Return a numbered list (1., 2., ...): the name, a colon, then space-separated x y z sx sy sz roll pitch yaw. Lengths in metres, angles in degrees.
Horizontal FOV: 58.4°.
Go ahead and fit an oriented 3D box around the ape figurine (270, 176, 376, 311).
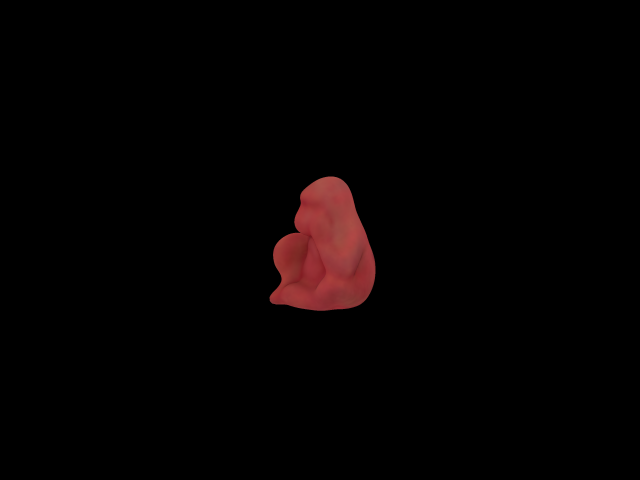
1. ape figurine: 0.004 0.001 0.400 0.076 0.092 0.077 -5 15 -18
